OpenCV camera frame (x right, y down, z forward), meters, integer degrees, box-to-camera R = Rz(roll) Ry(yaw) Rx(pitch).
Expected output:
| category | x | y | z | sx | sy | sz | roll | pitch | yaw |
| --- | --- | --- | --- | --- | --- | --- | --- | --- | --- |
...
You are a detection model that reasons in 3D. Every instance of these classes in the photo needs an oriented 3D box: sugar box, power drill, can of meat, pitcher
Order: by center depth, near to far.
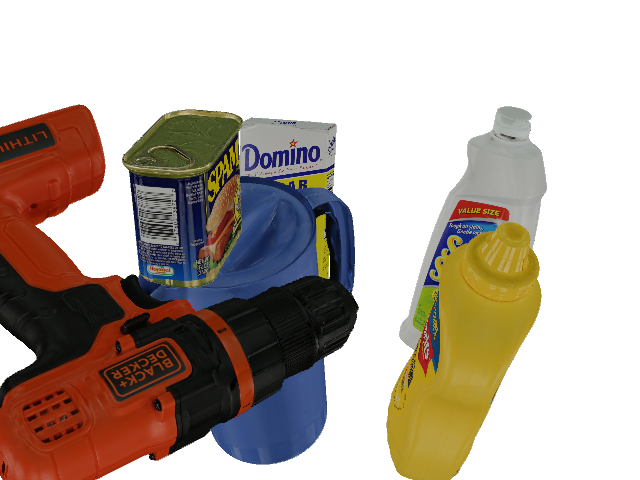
| category | x | y | z | sx | sy | sz | roll | pitch | yaw |
| --- | --- | --- | --- | --- | --- | --- | --- | --- | --- |
| power drill | -0.098 | 0.016 | 0.514 | 0.184 | 0.057 | 0.188 | -23 | 56 | -31 |
| can of meat | -0.086 | -0.028 | 0.698 | 0.057 | 0.084 | 0.102 | 5 | 28 | 11 |
| pitcher | -0.049 | 0.071 | 0.900 | 0.149 | 0.243 | 0.145 | 2 | 43 | 11 |
| sugar box | -0.036 | -0.033 | 1.082 | 0.093 | 0.176 | 0.048 | 5 | 16 | 12 |

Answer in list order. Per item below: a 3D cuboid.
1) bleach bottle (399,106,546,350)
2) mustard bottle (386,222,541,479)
| category | x | y | z | sx | sy | sz | roll | pitch | yaw |
| --- | --- | --- | --- | --- | --- | --- | --- | --- | --- |
| bleach bottle | 0.141 | -0.003 | 0.959 | 0.103 | 0.251 | 0.067 | 29 | 36 | 31 |
| mustard bottle | 0.086 | 0.059 | 0.627 | 0.058 | 0.096 | 0.192 | 16 | -42 | 2 |
